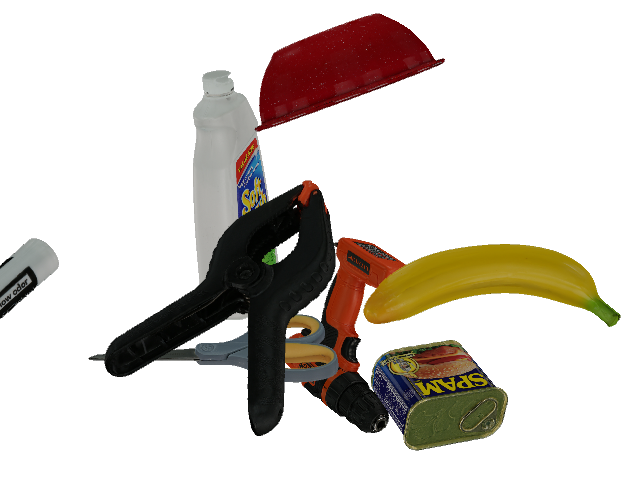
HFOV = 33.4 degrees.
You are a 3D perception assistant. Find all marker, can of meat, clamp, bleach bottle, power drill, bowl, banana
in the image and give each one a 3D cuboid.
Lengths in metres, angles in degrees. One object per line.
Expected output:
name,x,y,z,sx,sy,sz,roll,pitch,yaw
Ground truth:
marker,-0.161,0.041,0.465,0.020,0.020,0.121,0,35,39
can of meat,0.107,0.140,0.986,0.102,0.057,0.084,-6,31,-21
clamp,-0.036,0.038,0.640,0.120,0.171,0.039,28,-24,27
bleach bottle,-0.097,-0.050,1.115,0.068,0.251,0.102,7,27,27
power drill,0.041,0.105,1.223,0.057,0.188,0.185,12,16,-42
bowl,0.014,-0.139,0.852,0.162,0.055,0.162,-20,7,2
banana,0.123,0.031,0.792,0.197,0.037,0.069,0,36,-12

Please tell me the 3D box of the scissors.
scissors,-0.082,0.085,0.893,0.202,0.016,0.096,5,27,10
